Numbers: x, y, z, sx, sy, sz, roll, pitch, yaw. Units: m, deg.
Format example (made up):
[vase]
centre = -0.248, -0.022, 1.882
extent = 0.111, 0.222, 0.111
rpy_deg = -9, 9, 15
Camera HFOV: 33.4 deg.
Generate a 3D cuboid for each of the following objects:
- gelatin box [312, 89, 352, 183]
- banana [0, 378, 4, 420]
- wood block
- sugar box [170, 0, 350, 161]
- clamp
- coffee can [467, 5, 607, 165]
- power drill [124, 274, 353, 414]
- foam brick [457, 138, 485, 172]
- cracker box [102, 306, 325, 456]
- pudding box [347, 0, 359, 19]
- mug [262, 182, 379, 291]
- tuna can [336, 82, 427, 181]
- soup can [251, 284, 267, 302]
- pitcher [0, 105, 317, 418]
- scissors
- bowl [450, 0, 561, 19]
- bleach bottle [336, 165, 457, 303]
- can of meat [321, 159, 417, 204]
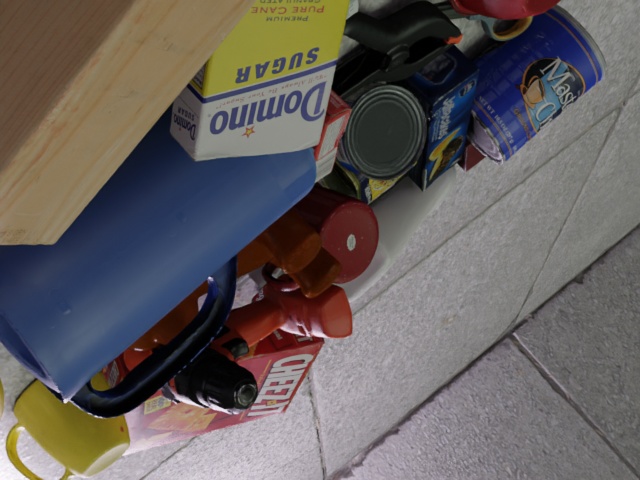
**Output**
[gelatin box]
centre = -0.016, -0.095, 0.831
extent = 0.030, 0.073, 0.089
rpy_deg = -34, 161, -27
[banana]
centre = -0.289, 0.131, 0.866
extent = 0.069, 0.037, 0.198
rpy_deg = -30, 160, -32
[wood block]
centre = -0.129, -0.100, 0.550
extent = 0.206, 0.091, 0.090
rpy_deg = -47, 162, 18
[sugar box]
centre = -0.031, -0.135, 0.633
extent = 0.093, 0.048, 0.176
rpy_deg = -10, 126, -30
[clamp]
centre = 0.052, -0.162, 0.873
extent = 0.171, 0.039, 0.120
rpy_deg = -29, 164, -27
[coffee can]
centre = 0.206, -0.160, 1.092
extent = 0.140, 0.103, 0.102
rpy_deg = -40, 163, -1
[power drill]
centre = -0.063, 0.092, 0.970
extent = 0.187, 0.185, 0.057
rpy_deg = -21, 111, -34
[foam brick]
centre = 0.165, -0.121, 1.188
extent = 0.051, 0.053, 0.078
rpy_deg = -39, 162, -6
[cracker box]
centre = -0.120, 0.145, 1.115
extent = 0.213, 0.072, 0.164
rpy_deg = -10, 149, -27
[pudding box]
centre = -0.022, -0.165, 0.706
extent = 0.090, 0.039, 0.113
rpy_deg = -38, 160, -5
[mug]
centre = -0.007, 0.001, 0.999
extent = 0.117, 0.082, 0.093
rpy_deg = -48, 130, -20
[tuna can]
centre = 0.051, -0.098, 0.954
extent = 0.086, 0.034, 0.086
rpy_deg = -8, 107, -27
[soup can]
centre = -0.022, 0.052, 1.187
extent = 0.068, 0.068, 0.102
rpy_deg = -16, 150, -54
[pitcher]
centre = -0.118, -0.003, 0.734
extent = 0.242, 0.145, 0.149
rpy_deg = -38, 160, -20
[scissors]
centre = 0.153, -0.225, 0.970
extent = 0.201, 0.016, 0.096
rpy_deg = -1, 130, -56
[bowl]
centre = 0.184, -0.242, 0.898
extent = 0.162, 0.055, 0.162
rpy_deg = -35, 155, -19
[bleach bottle]
centre = 0.085, -0.029, 1.173
extent = 0.103, 0.068, 0.250
rpy_deg = -44, 180, 39
[can of meat]
centre = 0.048, -0.080, 1.033
extent = 0.084, 0.057, 0.102
rpy_deg = -39, 163, -11
